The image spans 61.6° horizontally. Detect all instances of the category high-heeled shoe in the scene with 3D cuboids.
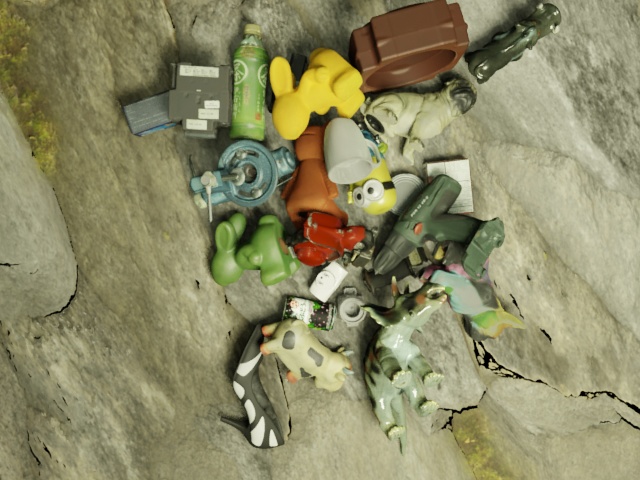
[{"bbox_3d":[-0.108,0.301,1.087,0.145,0.086,0.248,19,98,-4],"label":"high-heeled shoe"}]

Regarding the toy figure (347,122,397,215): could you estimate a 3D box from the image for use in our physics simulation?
[{"bbox_3d":[0.098,-0.137,1.044,0.089,0.082,0.180,1,65,-28],"label":"toy figure"}]

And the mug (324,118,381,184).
[{"bbox_3d":[0.057,-0.168,0.976,0.109,0.080,0.107,-5,66,-19],"label":"mug"}]

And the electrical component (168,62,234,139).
[{"bbox_3d":[-0.222,-0.257,1.001,0.115,0.058,0.134,5,95,0],"label":"electrical component"}]

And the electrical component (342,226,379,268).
[{"bbox_3d":[0.079,0.019,1.065,0.045,0.102,0.078,17,71,-8],"label":"electrical component"}]

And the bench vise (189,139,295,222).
[{"bbox_3d":[-0.167,-0.109,0.972,0.224,0.240,0.128,-8,97,19],"label":"bench vise"}]

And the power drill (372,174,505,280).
[{"bbox_3d":[0.220,-0.001,0.991,0.086,0.207,0.232,34,88,-35],"label":"power drill"}]

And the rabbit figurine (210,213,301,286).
[{"bbox_3d":[-0.148,0.029,1.053,0.170,0.121,0.159,-21,100,15],"label":"rabbit figurine"}]

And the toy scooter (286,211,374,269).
[{"bbox_3d":[-0.002,-0.003,0.999,0.135,0.184,0.075,23,63,-36],"label":"toy scooter"}]

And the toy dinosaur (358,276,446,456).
[{"bbox_3d":[0.140,0.249,1.048,0.131,0.192,0.404,-8,132,-18],"label":"toy dinosaur"}]

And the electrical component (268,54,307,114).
[{"bbox_3d":[-0.057,-0.303,1.064,0.075,0.048,0.119,11,93,-2],"label":"electrical component"}]

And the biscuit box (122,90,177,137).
[{"bbox_3d":[-0.281,-0.263,1.059,0.203,0.059,0.062,-18,95,0],"label":"biscuit box"}]

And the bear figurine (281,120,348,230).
[{"bbox_3d":[-0.009,-0.127,1.056,0.120,0.131,0.196,-4,66,21],"label":"bear figurine"}]

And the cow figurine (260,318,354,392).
[{"bbox_3d":[-0.015,0.229,1.066,0.127,0.085,0.194,-26,119,22],"label":"cow figurine"}]

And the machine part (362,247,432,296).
[{"bbox_3d":[0.152,0.057,1.081,0.139,0.084,0.039,-29,130,10],"label":"machine part"}]

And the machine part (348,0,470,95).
[{"bbox_3d":[0.156,-0.349,0.987,0.201,0.201,0.087,-14,90,1],"label":"machine part"}]

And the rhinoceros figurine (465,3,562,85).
[{"bbox_3d":[0.368,-0.380,1.033,0.190,0.112,0.073,-34,91,9],"label":"rhinoceros figurine"}]

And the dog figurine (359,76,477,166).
[{"bbox_3d":[0.194,-0.269,1.055,0.172,0.121,0.190,42,78,-6],"label":"dog figurine"}]

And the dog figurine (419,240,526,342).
[{"bbox_3d":[0.317,0.092,1.067,0.219,0.108,0.191,32,90,-7],"label":"dog figurine"}]

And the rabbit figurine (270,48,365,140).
[{"bbox_3d":[-0.025,-0.266,0.980,0.162,0.122,0.173,45,92,6],"label":"rabbit figurine"}]
